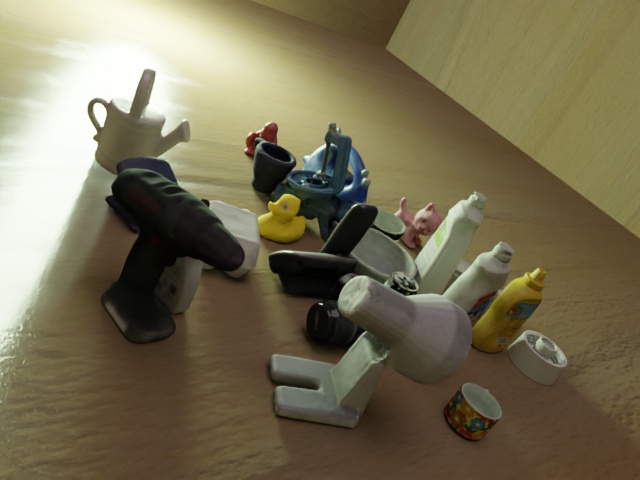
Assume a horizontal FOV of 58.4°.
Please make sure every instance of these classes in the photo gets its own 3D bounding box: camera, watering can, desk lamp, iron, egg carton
[{"bbox_3d":[0.047,0.114,0.919,0.137,0.100,0.142,8,34,-35],"label":"camera"},{"bbox_3d":[-0.322,-0.216,1.027,0.173,0.194,0.100,9,33,-33],"label":"watering can"},{"bbox_3d":[0.067,0.147,0.761,0.204,0.213,0.117,16,30,-24],"label":"desk lamp"},{"bbox_3d":[0.061,-0.144,1.325,0.119,0.141,0.257,7,34,-36],"label":"iron"},{"bbox_3d":[-0.155,-0.004,0.963,0.107,0.069,0.150,18,29,-21],"label":"egg carton"}]

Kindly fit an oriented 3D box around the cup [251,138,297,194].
[{"bbox_3d":[-0.117,-0.156,1.227,0.092,0.095,0.117,-7,44,-49],"label":"cup"}]

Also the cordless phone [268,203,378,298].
[{"bbox_3d":[0.009,0.004,0.979,0.148,0.185,0.094,5,36,-39],"label":"cordless phone"}]

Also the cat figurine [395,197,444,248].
[{"bbox_3d":[0.231,-0.048,1.348,0.127,0.117,0.067,40,29,21],"label":"cat figurine"}]

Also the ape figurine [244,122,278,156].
[{"bbox_3d":[-0.130,-0.240,1.360,0.077,0.092,0.076,38,29,17],"label":"ape figurine"}]

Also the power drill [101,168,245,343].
[{"bbox_3d":[-0.198,0.024,0.723,0.229,0.208,0.076,44,31,26],"label":"power drill"}]

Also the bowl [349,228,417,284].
[{"bbox_3d":[0.098,0.048,1.109,0.168,0.074,0.167,23,28,-13],"label":"bowl"}]

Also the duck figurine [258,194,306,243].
[{"bbox_3d":[-0.066,-0.048,1.103,0.105,0.086,0.077,5,36,-39],"label":"duck figurine"}]

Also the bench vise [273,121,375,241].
[{"bbox_3d":[0.031,-0.118,1.167,0.208,0.219,0.121,23,28,-11],"label":"bench vise"}]

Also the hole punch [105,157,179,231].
[{"bbox_3d":[-0.278,-0.076,0.945,0.101,0.091,0.109,41,30,22],"label":"hole punch"}]

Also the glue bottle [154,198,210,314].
[{"bbox_3d":[-0.185,0.016,0.788,0.078,0.173,0.037,42,30,24],"label":"glue bottle"}]
